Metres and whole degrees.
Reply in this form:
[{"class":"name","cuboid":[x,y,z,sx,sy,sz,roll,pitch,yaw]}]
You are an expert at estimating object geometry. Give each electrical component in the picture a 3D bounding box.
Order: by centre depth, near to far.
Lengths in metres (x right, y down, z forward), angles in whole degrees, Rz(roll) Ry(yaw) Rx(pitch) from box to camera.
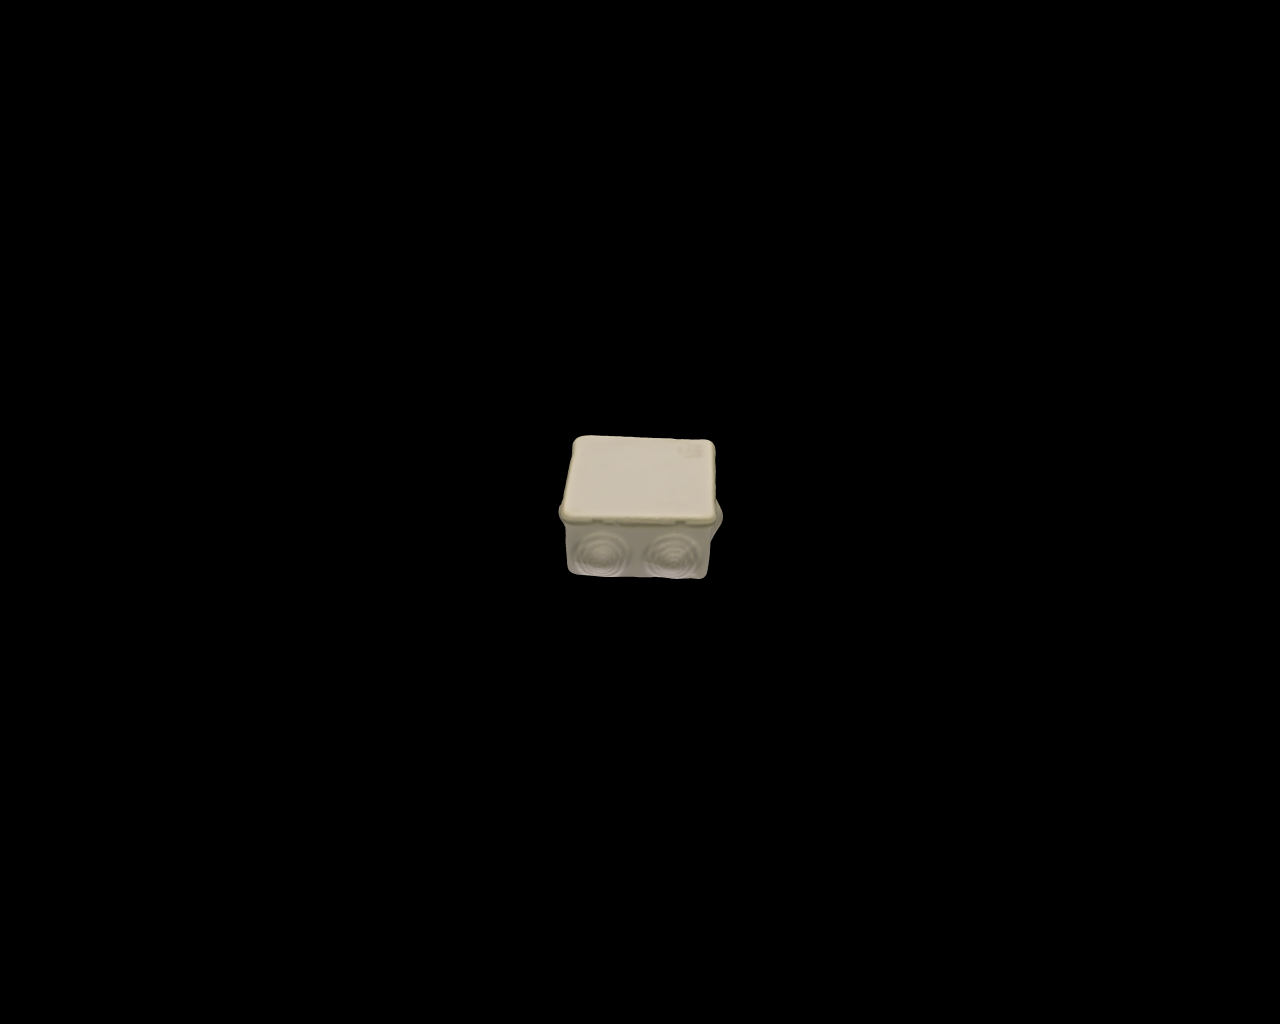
[{"class":"electrical component","cuboid":[0.001,-0.003,0.650,0.100,0.048,0.100,2,36,2]}]
